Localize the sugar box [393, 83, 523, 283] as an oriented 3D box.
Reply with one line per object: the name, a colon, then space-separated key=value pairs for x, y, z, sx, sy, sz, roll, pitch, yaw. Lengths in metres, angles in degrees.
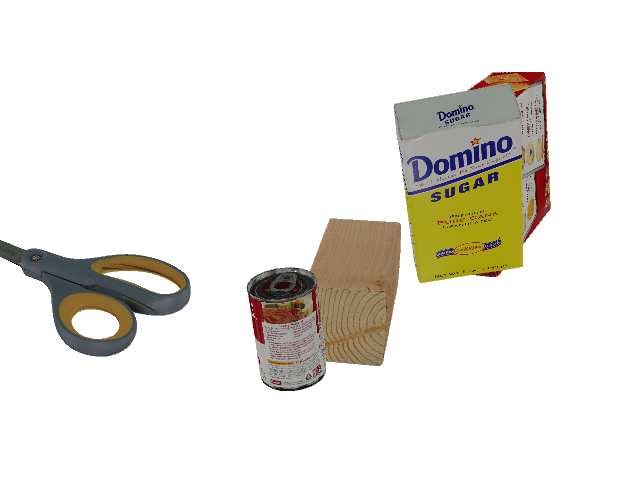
sugar box: x=0.114 y=-0.040 z=0.857 sx=0.093 sy=0.048 sz=0.176 roll=-10 pitch=-39 yaw=4

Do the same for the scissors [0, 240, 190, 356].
scissors: x=-0.184 y=0.028 z=0.688 sx=0.202 sy=0.016 sz=0.096 roll=8 pitch=38 yaw=11

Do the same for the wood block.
wood block: x=0.039 y=0.054 z=1.223 sx=0.091 sy=0.090 sz=0.206 roll=4 pitch=23 yaw=7

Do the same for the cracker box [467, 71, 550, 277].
cracker box: x=0.183 y=-0.077 z=1.129 sx=0.072 sy=0.164 sz=0.213 roll=4 pitch=22 yaw=26

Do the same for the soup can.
soup can: x=-0.031 y=0.086 z=1.038 sx=0.068 sy=0.102 sz=0.068 roll=-6 pitch=25 yaw=2
